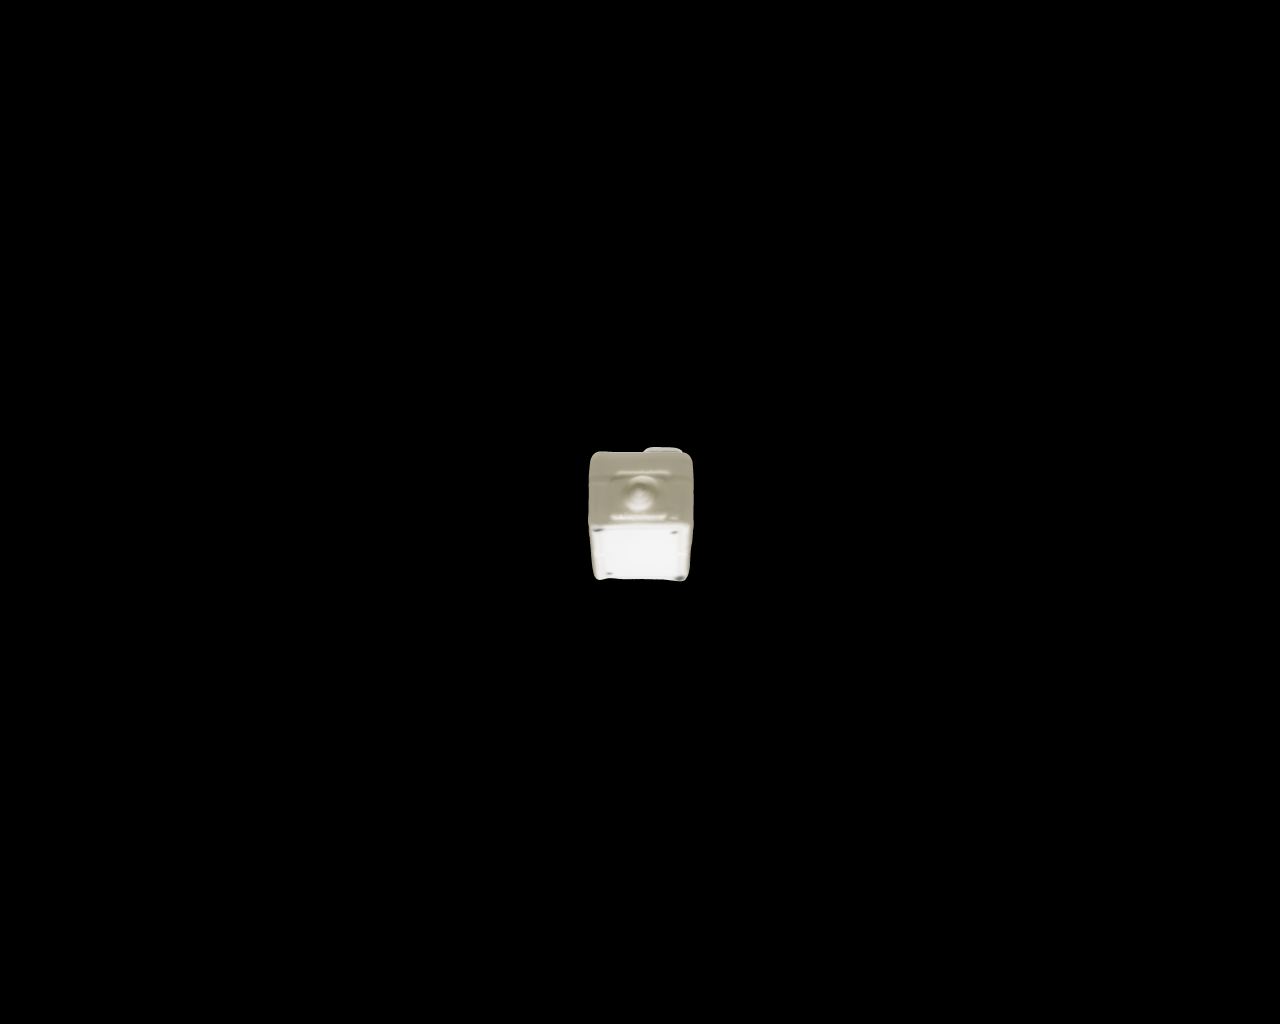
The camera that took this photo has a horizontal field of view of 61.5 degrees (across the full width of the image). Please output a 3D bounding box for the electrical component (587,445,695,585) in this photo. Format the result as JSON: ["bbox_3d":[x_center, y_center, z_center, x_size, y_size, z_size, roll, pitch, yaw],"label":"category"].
[{"bbox_3d":[0.001,-0.003,0.650,0.062,0.061,0.096,0,-28,0],"label":"electrical component"}]
